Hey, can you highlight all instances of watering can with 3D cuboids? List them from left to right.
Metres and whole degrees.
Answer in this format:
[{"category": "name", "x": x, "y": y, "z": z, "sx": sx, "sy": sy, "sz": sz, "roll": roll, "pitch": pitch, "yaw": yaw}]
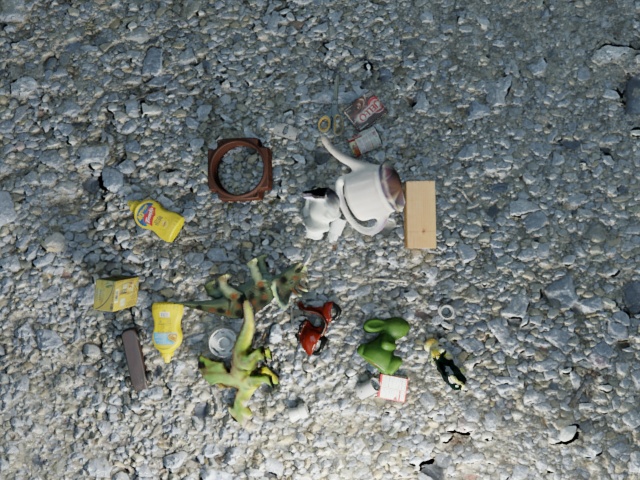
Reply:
[{"category": "watering can", "x": 0.134, "y": -0.183, "z": 1.586, "sx": 0.223, "sy": 0.345, "sz": 0.105, "roll": -15, "pitch": 10, "yaw": 35}]

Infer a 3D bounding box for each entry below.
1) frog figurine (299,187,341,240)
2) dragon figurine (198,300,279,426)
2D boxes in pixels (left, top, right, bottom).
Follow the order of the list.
[{"category": "frog figurine", "x": 0.005, "y": -0.082, "z": 1.628, "sx": 0.137, "sy": 0.157, "sz": 0.125, "roll": 4, "pitch": 25, "yaw": 30}, {"category": "dragon figurine", "x": -0.266, "y": 0.385, "z": 1.592, "sx": 0.242, "sy": 0.406, "sz": 0.123, "roll": -13, "pitch": 13, "yaw": 8}]
